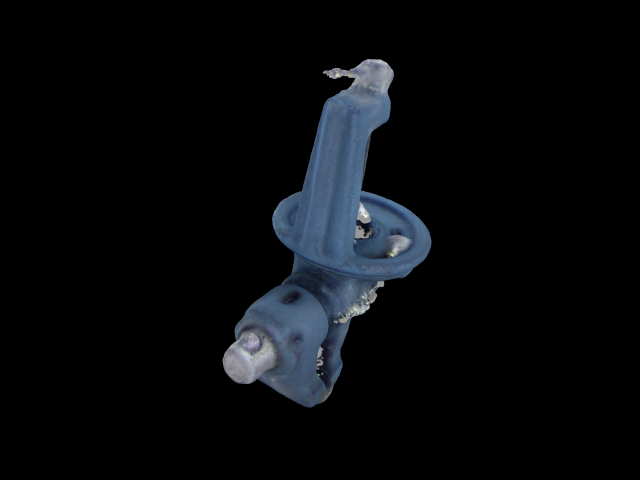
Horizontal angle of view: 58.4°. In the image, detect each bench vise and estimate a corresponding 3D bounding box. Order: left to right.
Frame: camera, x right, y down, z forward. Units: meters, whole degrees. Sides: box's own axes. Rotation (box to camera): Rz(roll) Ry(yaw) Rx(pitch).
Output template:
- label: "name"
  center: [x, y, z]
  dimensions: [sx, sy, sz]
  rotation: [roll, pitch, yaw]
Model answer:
- label: "bench vise"
  center: [0.015, 0.004, 0.398]
  dimensions: [0.121, 0.220, 0.207]
  rotation: [10, 46, 10]
